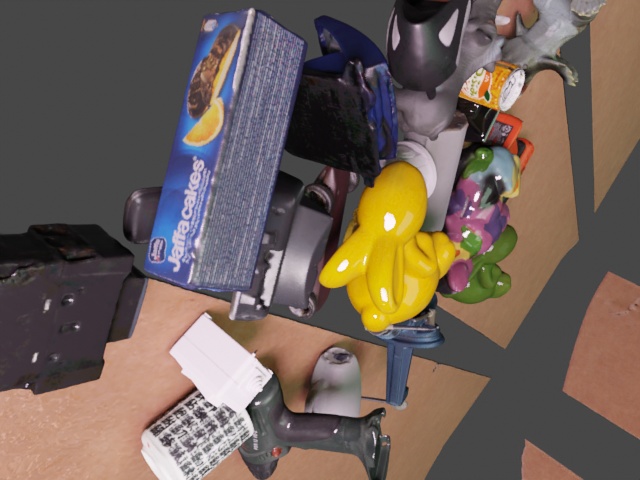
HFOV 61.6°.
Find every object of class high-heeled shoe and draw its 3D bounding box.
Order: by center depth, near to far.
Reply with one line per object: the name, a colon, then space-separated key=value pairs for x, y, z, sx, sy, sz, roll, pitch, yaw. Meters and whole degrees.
high-heeled shoe: x=0.103 y=-0.240 z=0.475 sx=0.145 sy=0.086 sz=0.248 roll=35 pitch=61 yaw=-69

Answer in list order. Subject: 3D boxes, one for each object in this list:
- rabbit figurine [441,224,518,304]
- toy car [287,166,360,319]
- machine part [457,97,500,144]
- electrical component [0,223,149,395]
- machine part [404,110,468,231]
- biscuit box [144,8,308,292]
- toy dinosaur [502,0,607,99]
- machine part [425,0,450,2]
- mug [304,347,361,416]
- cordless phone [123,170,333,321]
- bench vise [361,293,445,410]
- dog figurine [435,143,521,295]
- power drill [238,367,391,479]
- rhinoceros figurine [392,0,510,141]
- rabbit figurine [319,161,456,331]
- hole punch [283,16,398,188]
rabbit figurine: x=0.289 y=0.032 z=1.001 sx=0.159 sy=0.121 sz=0.170 roll=-9 pitch=142 yaw=-25
toy car: x=-0.001 y=-0.002 z=0.616 sx=0.089 sy=0.053 sz=0.201 roll=-44 pitch=149 yaw=-50
machine part: x=0.238 y=-0.189 z=0.807 sx=0.084 sy=0.039 sz=0.138 roll=-58 pitch=151 yaw=11
electrical component: x=-0.194 y=0.048 z=0.385 sx=0.134 sy=0.058 sz=0.114 roll=-4 pitch=122 yaw=-53
machine part: x=0.143 y=-0.090 z=0.721 sx=0.079 sy=0.079 sz=0.242 roll=-32 pitch=139 yaw=-36
biscuit box: x=-0.071 y=-0.063 z=0.405 sx=0.062 sy=0.059 sz=0.202 roll=13 pitch=90 yaw=-50
toy dinosaur: x=0.359 y=-0.379 z=0.745 sx=0.404 sy=0.131 sz=0.192 roll=-64 pitch=161 yaw=1
machine part: x=0.041 y=-0.257 z=0.308 sx=0.087 sy=0.201 sz=0.201 roll=-13 pitch=127 yaw=-53
mug: x=0.016 y=0.224 z=0.822 sx=0.109 sy=0.081 sz=0.107 roll=-16 pitch=119 yaw=-41
cordless phone: x=-0.091 y=0.012 z=0.497 sx=0.184 sy=0.089 sz=0.146 roll=-6 pitch=123 yaw=-40
bench vise: x=0.133 y=0.170 z=0.874 sx=0.223 sy=0.129 sz=0.240 roll=-22 pitch=118 yaw=-70
dog figurine: x=0.217 y=-0.022 z=0.815 sx=0.219 sy=0.109 sz=0.191 roll=-50 pitch=151 yaw=-36
power drill: x=-0.014 y=0.260 z=0.698 sx=0.086 sy=0.208 sz=0.231 roll=-59 pitch=150 yaw=-45
rhinoceros figurine: x=0.138 y=-0.201 z=0.580 sx=0.190 sy=0.112 sz=0.073 roll=-62 pitch=146 yaw=-7
rabbit figurine: x=0.065 y=0.003 z=0.562 sx=0.162 sy=0.122 sz=0.173 roll=-45 pitch=149 yaw=-39
hole punch: x=0.023 y=-0.129 z=0.488 sx=0.092 sy=0.116 sz=0.142 roll=-51 pitch=149 yaw=-28
